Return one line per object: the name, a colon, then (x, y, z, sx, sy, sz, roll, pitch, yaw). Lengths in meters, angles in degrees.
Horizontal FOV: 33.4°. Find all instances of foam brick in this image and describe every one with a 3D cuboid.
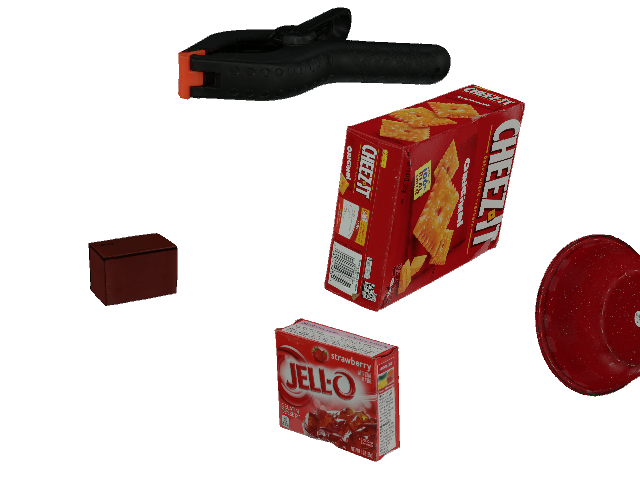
foam brick: (-0.189, 0.028, 1.079, 0.078, 0.051, 0.053, -9, 21, -27)

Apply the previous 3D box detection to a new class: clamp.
clamp: (-0.017, -0.120, 0.681, 0.171, 0.039, 0.120, -8, 23, -25)

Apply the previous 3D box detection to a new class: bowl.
bowl: (0.289, 0.074, 1.039, 0.161, 0.162, 0.055, 0, 0, -28)

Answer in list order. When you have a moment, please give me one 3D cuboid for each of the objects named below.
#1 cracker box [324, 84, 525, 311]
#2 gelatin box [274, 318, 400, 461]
cracker box: (0.103, -0.044, 1.009, 0.072, 0.164, 0.213, 26, 31, 32)
gelatin box: (0.010, 0.098, 0.712, 0.089, 0.073, 0.030, 12, 22, 39)
